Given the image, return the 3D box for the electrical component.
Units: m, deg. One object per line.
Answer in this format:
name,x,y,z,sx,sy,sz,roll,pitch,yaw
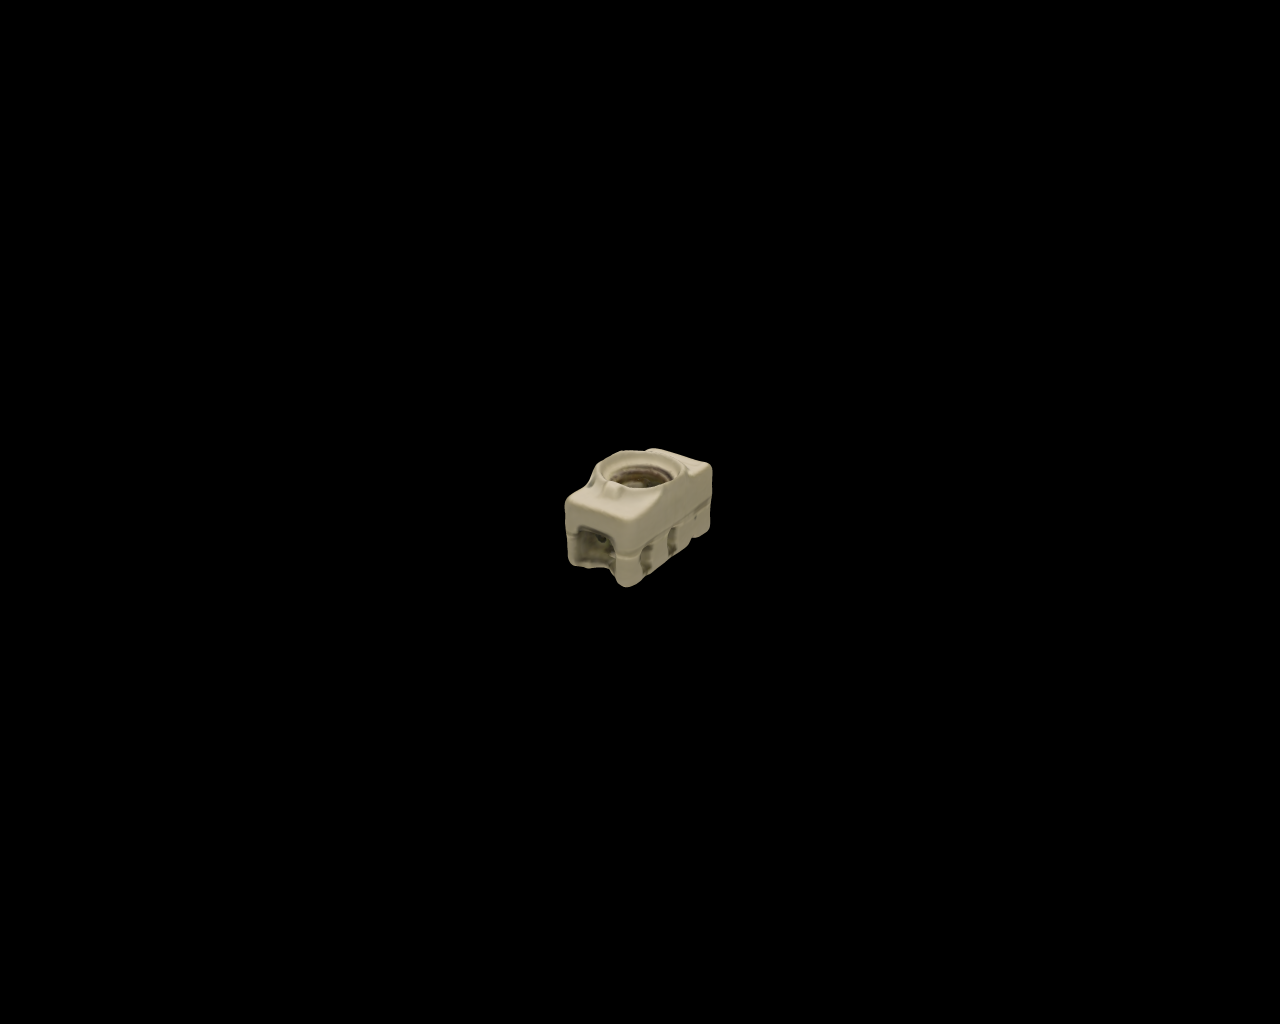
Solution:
electrical component,0.001,-0.003,0.650,0.050,0.055,0.090,20,35,31
